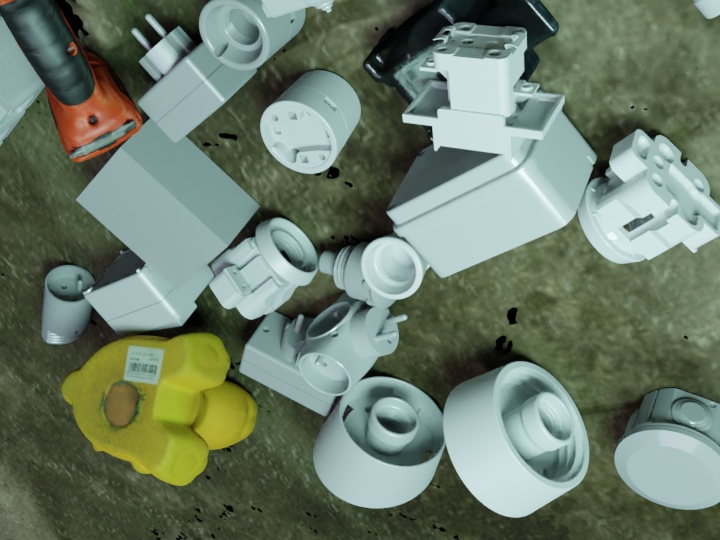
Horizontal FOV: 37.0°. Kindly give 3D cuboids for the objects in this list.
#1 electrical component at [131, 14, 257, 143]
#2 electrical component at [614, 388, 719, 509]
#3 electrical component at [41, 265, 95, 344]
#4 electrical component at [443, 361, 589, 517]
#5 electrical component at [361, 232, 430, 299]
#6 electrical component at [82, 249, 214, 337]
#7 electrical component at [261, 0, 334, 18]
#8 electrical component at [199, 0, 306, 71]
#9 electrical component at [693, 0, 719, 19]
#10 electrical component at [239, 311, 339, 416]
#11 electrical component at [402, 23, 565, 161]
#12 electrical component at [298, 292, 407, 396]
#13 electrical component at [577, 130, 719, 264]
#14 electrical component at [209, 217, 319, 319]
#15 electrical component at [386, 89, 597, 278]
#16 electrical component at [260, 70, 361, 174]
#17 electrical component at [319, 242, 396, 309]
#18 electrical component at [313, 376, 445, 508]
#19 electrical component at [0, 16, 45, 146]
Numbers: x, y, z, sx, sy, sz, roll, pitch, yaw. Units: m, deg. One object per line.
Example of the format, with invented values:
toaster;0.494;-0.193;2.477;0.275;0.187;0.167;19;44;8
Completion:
electrical component;-0.124;-0.139;0.732;0.076;0.047;0.066;48;135;-13
electrical component;0.226;0.128;0.766;0.080;0.051;0.080;16;135;17
electrical component;-0.267;0.038;0.980;0.043;0.043;0.081;29;137;5
electrical component;0.120;0.118;0.783;0.108;0.108;0.060;44;130;-12
electrical component;0.033;-0.012;0.742;0.044;0.065;0.044;9;113;21
electrical component;-0.177;0.016;0.894;0.096;0.061;0.061;-19;117;40
electrical component;-0.031;-0.193;0.618;0.061;0.061;0.096;-8;124;35
electrical component;-0.069;-0.159;0.682;0.055;0.047;0.055;16;135;17
electrical component;0.178;-0.158;0.545;0.046;0.040;0.040;47;136;-6
electrical component;-0.046;0.064;0.871;0.083;0.047;0.075;27;137;7
electrical component;0.067;-0.100;0.589;0.081;0.042;0.063;11;132;23
electrical component;0.002;0.049;0.808;0.079;0.077;0.044;-19;117;40
electrical component;0.169;-0.039;0.644;0.078;0.058;0.057;40;135;-14
electrical component;-0.069;-0.003;0.809;0.057;0.078;0.058;-38;82;26
electrical component;0.080;-0.053;0.668;0.113;0.078;0.057;-25;116;42
electrical component;-0.031;-0.100;0.713;0.055;0.047;0.055;16;135;17
electrical component;0.000;0.000;0.789;0.062;0.048;0.048;14;134;28
electrical component;0.018;0.136;0.863;0.099;0.099;0.064;28;131;6
electrical component;-0.317;-0.134;0.840;0.089;0.061;0.150;44;136;-12
